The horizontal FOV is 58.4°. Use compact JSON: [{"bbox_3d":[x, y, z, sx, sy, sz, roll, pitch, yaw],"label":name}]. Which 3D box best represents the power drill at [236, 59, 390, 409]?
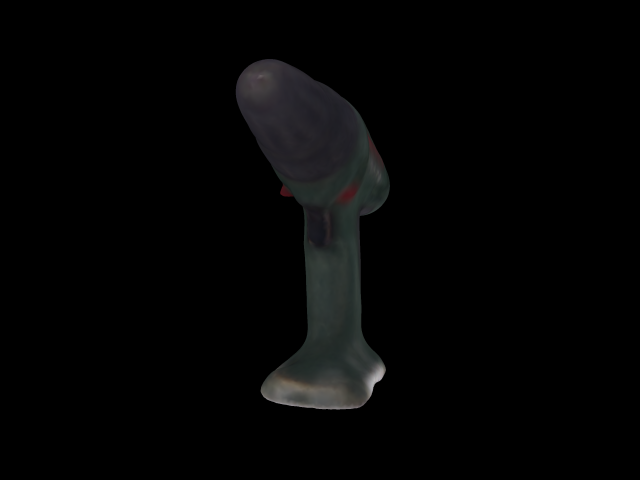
[{"bbox_3d":[0.004,0.001,0.400,0.075,0.208,0.230,1,5,16],"label":"power drill"}]
